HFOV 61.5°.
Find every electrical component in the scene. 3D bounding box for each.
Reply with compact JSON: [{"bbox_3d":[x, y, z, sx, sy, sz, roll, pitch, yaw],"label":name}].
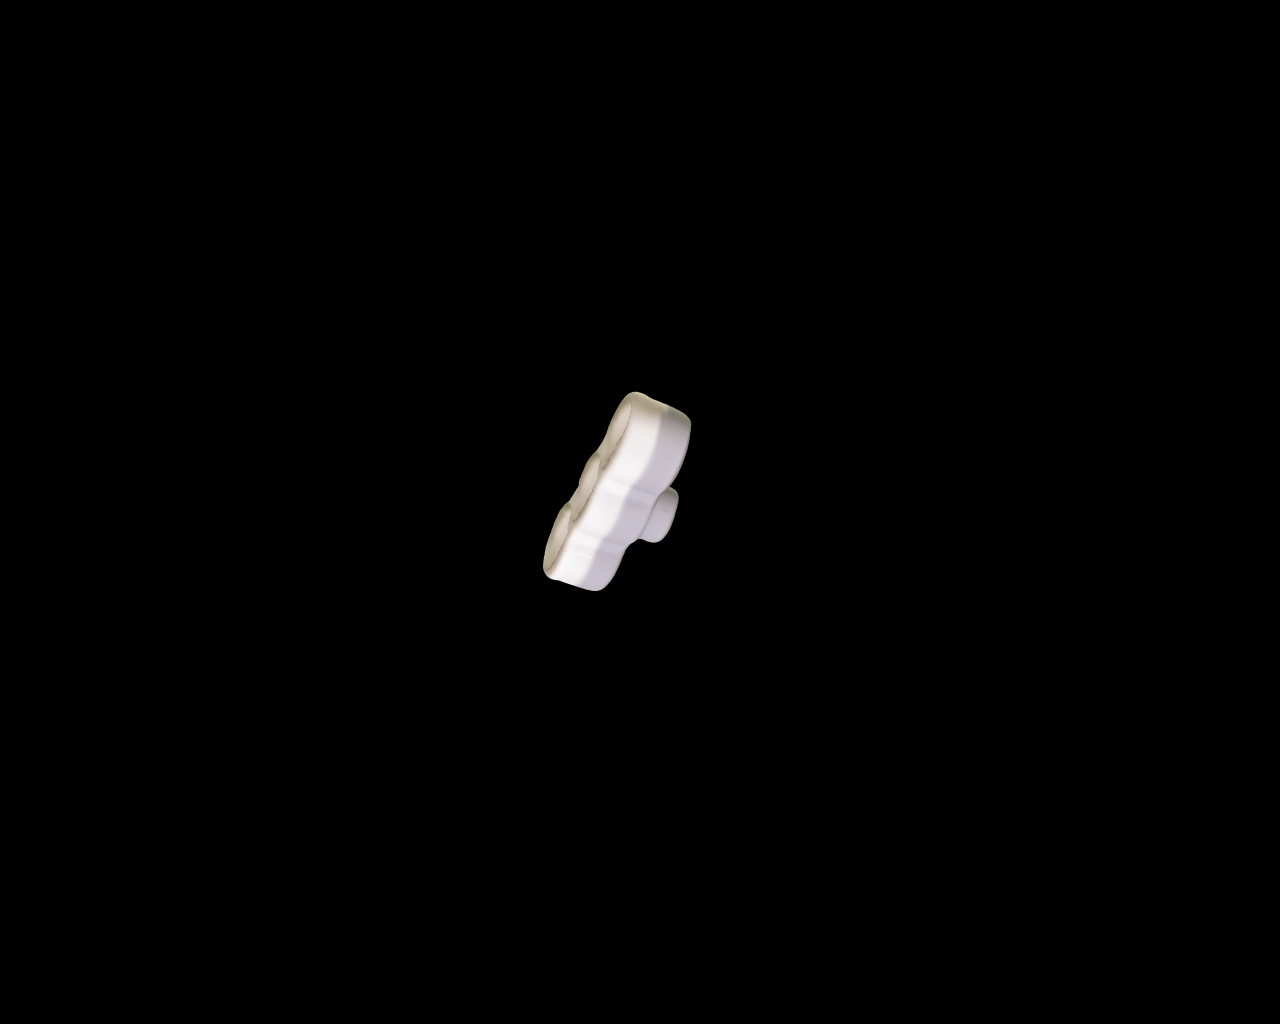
[{"bbox_3d":[0.001,-0.003,0.650,0.074,0.138,0.052,21,36,-16],"label":"electrical component"}]
